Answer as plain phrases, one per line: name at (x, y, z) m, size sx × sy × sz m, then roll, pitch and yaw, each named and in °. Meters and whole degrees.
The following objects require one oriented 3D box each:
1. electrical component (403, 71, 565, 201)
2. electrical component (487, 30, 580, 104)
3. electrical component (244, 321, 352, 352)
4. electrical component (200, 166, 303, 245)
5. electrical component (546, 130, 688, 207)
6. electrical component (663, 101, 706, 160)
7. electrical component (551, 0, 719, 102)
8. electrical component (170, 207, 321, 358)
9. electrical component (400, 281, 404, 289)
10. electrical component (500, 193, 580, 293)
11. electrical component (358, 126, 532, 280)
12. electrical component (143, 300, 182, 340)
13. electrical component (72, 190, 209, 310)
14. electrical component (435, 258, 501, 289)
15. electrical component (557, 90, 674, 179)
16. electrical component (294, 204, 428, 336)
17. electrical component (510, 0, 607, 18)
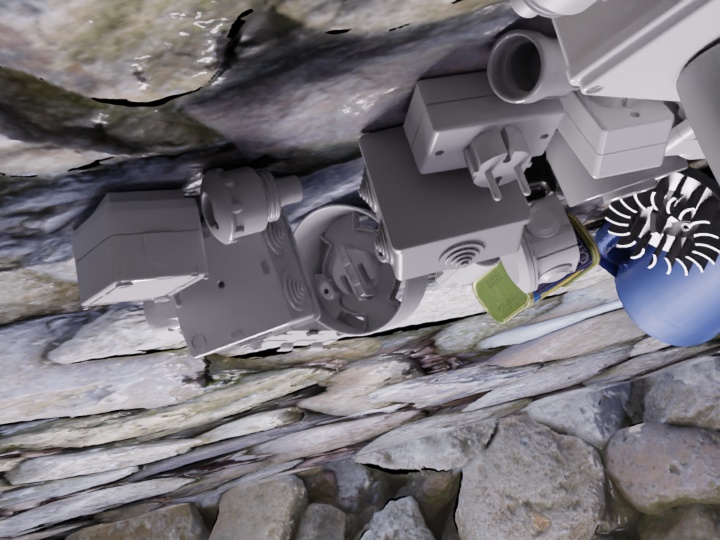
electrical component at (0.079, -0.075, 0.640) m, size 0.083 × 0.075 × 0.047 m, roll -10°, pitch 154°, yaw -15°
electrical component at (0.101, -0.114, 0.605) m, size 0.046 × 0.040 × 0.040 m, roll -9°, pitch 165°, yaw -45°
electrical component at (-0.060, 0.034, 0.941) m, size 0.079 × 0.063 × 0.121 m, roll -26°, pitch 162°, yaw 35°
electrical component at (-0.068, -0.045, 0.684) m, size 0.062 × 0.048 × 0.048 m, roll -16°, pitch 167°, yaw -23°
electrical component at (0.190, -0.085, 0.793) m, size 0.099 × 0.064 × 0.099 m, roll -18°, pitch 178°, yaw -1°
electrical component at (0.240, -0.110, 0.729) m, size 0.089 × 0.050 × 0.056 m, roll -7°, pitch 163°, yaw -27°
electrical component at (0.174, -0.137, 0.555) m, size 0.109 × 0.056 × 0.109 m, roll -3°, pitch 161°, yaw -37°
electrical component at (-0.087, 0.009, 0.757) m, size 0.100 × 0.099 × 0.048 m, roll -21°, pitch 177°, yaw 20°
electrical component at (0.008, -0.001, 0.915) m, size 0.081 × 0.043 × 0.043 m, roll -9°, pitch 164°, yaw -21°
electrical component at (0.144, -0.025, 0.892) m, size 0.051 × 0.080 × 0.080 m, roll -20°, pitch 165°, yaw -4°
electrical component at (0.053, -0.047, 0.687) m, size 0.100 × 0.099 × 0.048 m, roll -14°, pitch 152°, yaw -5°
electrical component at (-0.140, 0.023, 0.862) m, size 0.077 × 0.044 × 0.079 m, roll -20°, pitch 164°, yaw 18°
electrical component at (-0.148, -0.012, 0.704) m, size 0.062 × 0.061 × 0.096 m, roll -5°, pitch 171°, yaw -32°
electrical component at (0.095, -0.010, 0.967) m, size 0.043 × 0.043 × 0.081 m, roll -9°, pitch 164°, yaw -21°
electrical component at (0.153, -0.107, 0.644) m, size 0.047 × 0.065 × 0.076 m, roll -12°, pitch 136°, yaw -12°
electrical component at (0.000, 0.000, 0.818) m, size 0.099 × 0.099 × 0.064 m, roll -24°, pitch 169°, yaw 32°
electrical component at (0.092, -0.138, 0.500) m, size 0.048 × 0.048 × 0.062 m, roll -8°, pitch 170°, yaw -25°
